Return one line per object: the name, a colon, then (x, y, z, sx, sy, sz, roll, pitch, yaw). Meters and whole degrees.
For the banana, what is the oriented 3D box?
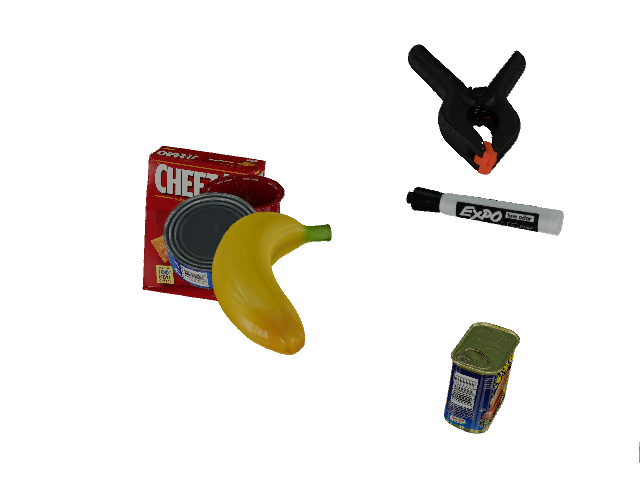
banana: (-0.035, 0.017, 0.671, 0.069, 0.037, 0.197, -1, 21, 6)

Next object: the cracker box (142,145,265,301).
cracker box: (-0.176, -0.021, 1.592, 0.164, 0.214, 0.072, 9, 20, 9)

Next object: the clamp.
clamp: (0.142, -0.136, 1.044, 0.120, 0.039, 0.171, 5, 45, 4)

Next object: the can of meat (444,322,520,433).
can of meat: (0.177, 0.152, 1.182, 0.057, 0.084, 0.102, 17, 28, 20)

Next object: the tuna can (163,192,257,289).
tuna can: (-0.094, 0.001, 0.944, 0.086, 0.086, 0.034, 0, -36, 0)

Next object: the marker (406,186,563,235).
marker: (0.124, -0.024, 0.817, 0.121, 0.020, 0.020, 11, 4, 23)

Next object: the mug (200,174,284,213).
mug: (-0.098, -0.017, 1.195, 0.117, 0.081, 0.093, -6, 29, -14)

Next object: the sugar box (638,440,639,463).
sugar box: (0.302, 0.151, 0.717, 0.048, 0.093, 0.176, -15, 30, -37)
